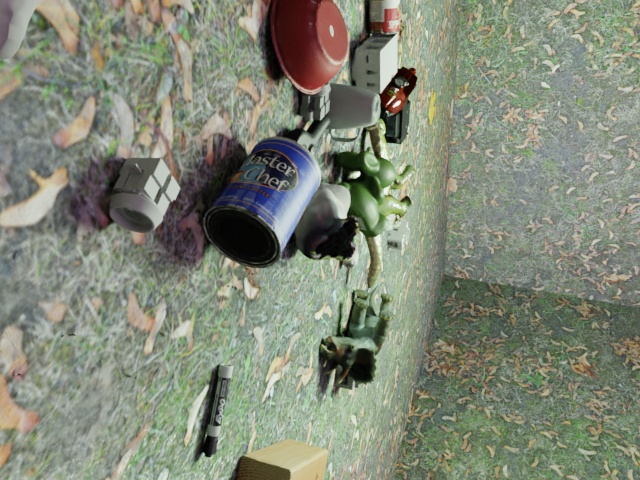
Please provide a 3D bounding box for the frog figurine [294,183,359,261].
[{"bbox_3d":[0.003,-0.046,0.911,0.134,0.122,0.163,59,6,-49],"label":"frog figurine"}]

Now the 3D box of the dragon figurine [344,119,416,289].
[{"bbox_3d":[0.114,-0.106,1.214,0.240,0.122,0.415,29,68,-51],"label":"dragon figurine"}]

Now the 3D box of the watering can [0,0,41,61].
[{"bbox_3d":[-0.136,-0.270,0.362,0.224,0.104,0.348,7,89,-71],"label":"watering can"}]
